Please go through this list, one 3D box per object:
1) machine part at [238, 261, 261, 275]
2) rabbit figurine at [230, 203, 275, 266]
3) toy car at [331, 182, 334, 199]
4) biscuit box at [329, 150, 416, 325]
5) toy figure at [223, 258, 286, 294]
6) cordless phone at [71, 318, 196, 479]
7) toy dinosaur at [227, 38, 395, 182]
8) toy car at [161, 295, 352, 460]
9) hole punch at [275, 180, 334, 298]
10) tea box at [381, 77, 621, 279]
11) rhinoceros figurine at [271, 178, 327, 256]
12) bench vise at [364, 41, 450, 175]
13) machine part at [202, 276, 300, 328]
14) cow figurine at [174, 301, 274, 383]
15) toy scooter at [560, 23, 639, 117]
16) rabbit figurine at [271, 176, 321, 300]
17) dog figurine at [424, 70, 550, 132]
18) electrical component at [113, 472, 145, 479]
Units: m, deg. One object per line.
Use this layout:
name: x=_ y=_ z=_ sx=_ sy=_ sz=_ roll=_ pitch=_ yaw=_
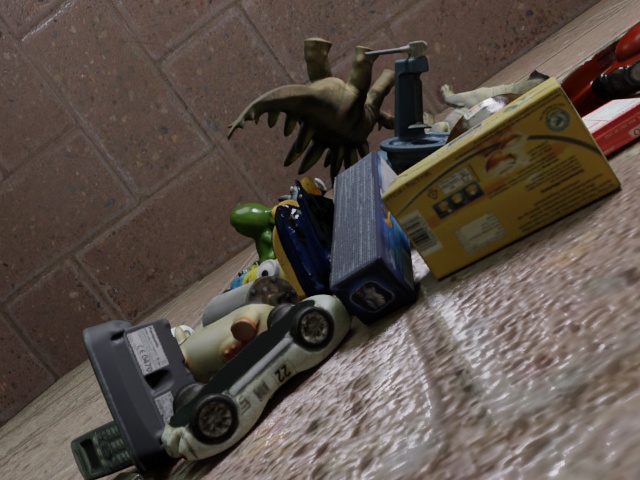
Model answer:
machine part: x=-0.075 y=0.058 z=0.962 sx=0.139 sy=0.084 sz=0.039 roll=-27 pitch=-35 yaw=2
rabbit figurine: x=-0.098 y=-0.004 z=1.041 sx=0.159 sy=0.170 sz=0.121 roll=-35 pitch=7 yaw=10
toy car: x=0.083 y=-0.063 z=0.932 sx=0.103 sy=0.109 sz=0.161 roll=-9 pitch=2 yaw=15
biscuit box: x=0.052 y=-0.010 z=0.553 sx=0.063 sy=0.059 sz=0.203 roll=-33 pitch=28 yaw=26
toy figure: x=-0.084 y=0.072 z=0.842 sx=0.089 sy=0.082 sz=0.180 roll=-44 pitch=8 yaw=-39
cordless phone: x=-0.215 y=0.168 z=0.548 sx=0.184 sy=0.146 sz=0.089 roll=-32 pitch=-9 yaw=35
toy dinosaur: x=0.021 y=-0.187 z=0.794 sx=0.105 sy=0.198 sz=0.471 roll=15 pitch=10 yaw=29
toy car: x=-0.056 y=0.120 z=0.490 sx=0.202 sy=0.056 sz=0.073 roll=-40 pitch=15 yaw=-26
hole punch: x=-0.004 y=0.015 z=0.602 sx=0.092 sy=0.142 sz=0.115 roll=-32 pitch=-21 yaw=22
tea box: x=0.151 y=-0.051 z=0.469 sx=0.170 sy=0.098 sz=0.068 roll=-30 pitch=9 yaw=26
rhinoceros figurine: x=-0.034 y=-0.032 z=0.908 sx=0.073 sy=0.112 sz=0.190 roll=-16 pitch=28 yaw=27
bench vise: x=0.128 y=-0.148 z=0.749 sx=0.129 sy=0.240 sz=0.224 roll=-10 pitch=19 yaw=-10
machine part: x=-0.098 y=0.099 z=0.730 sx=0.079 sy=0.079 sz=0.243 roll=-40 pitch=9 yaw=-32
cow figurine: x=-0.125 y=0.131 z=0.618 sx=0.195 sy=0.085 sz=0.127 roll=-30 pitch=7 yaw=18
toy scooter: x=0.327 y=-0.179 z=0.592 sx=0.135 sy=0.075 sz=0.184 roll=-36 pitch=4 yaw=-6
rabbit figurine: x=-0.002 y=-0.002 z=0.771 sx=0.122 sy=0.162 sz=0.173 roll=-46 pitch=-15 yaw=21
dog figurine: x=0.263 y=-0.176 z=0.850 sx=0.191 sy=0.121 sz=0.172 roll=13 pitch=80 yaw=58
electrical component: x=-0.183 y=0.222 z=0.443 sx=0.078 sy=0.045 sz=0.102 roll=-42 pitch=9 yaw=-34
